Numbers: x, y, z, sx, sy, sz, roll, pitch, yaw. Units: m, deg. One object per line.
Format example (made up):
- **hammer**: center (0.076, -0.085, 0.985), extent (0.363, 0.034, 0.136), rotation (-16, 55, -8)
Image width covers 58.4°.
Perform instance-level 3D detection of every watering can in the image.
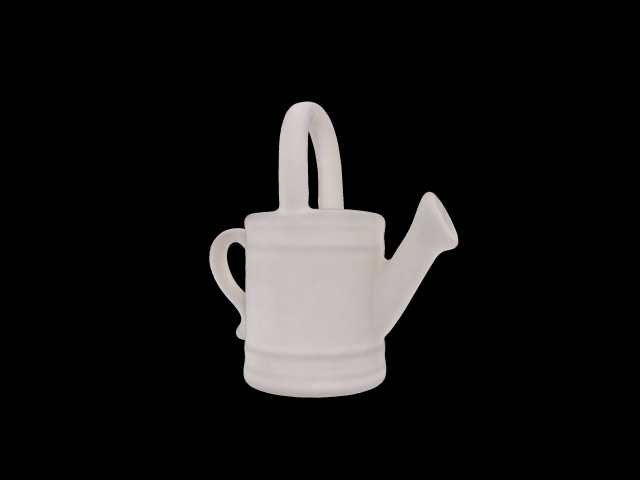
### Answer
- **watering can**: center (0.004, 0.001, 0.402), extent (0.173, 0.194, 0.101), rotation (0, 0, -1)
